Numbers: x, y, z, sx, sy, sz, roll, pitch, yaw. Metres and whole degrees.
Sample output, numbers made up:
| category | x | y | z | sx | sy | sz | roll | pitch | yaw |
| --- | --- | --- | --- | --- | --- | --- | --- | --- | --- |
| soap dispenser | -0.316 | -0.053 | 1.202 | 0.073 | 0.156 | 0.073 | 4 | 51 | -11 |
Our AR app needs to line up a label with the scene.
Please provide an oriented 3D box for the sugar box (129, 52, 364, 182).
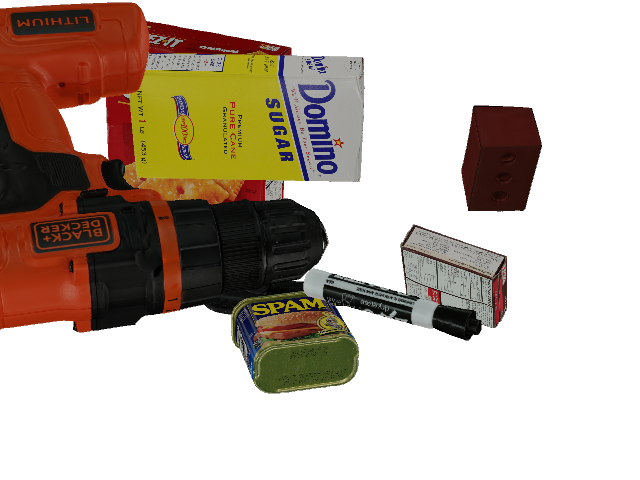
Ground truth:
| category | x | y | z | sx | sy | sz | roll | pitch | yaw |
| --- | --- | --- | --- | --- | --- | --- | --- | --- | --- |
| sugar box | -0.055 | -0.094 | 0.823 | 0.176 | 0.093 | 0.048 | 2 | 34 | 2 |

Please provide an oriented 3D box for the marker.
| category | x | y | z | sx | sy | sz | roll | pitch | yaw |
| --- | --- | --- | --- | --- | --- | --- | --- | --- | --- |
| marker | 0.045 | 0.040 | 0.674 | 0.121 | 0.020 | 0.020 | 14 | 7 | 29 |

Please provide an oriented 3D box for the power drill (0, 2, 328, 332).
| category | x | y | z | sx | sy | sz | roll | pitch | yaw |
| --- | --- | --- | --- | --- | --- | --- | --- | --- | --- |
| power drill | -0.105 | -0.041 | 0.525 | 0.184 | 0.188 | 0.057 | -7 | -42 | -18 |

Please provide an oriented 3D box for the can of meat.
| category | x | y | z | sx | sy | sz | roll | pitch | yaw |
| --- | --- | --- | --- | --- | --- | --- | --- | --- | --- |
| can of meat | -0.023 | 0.092 | 0.972 | 0.102 | 0.057 | 0.084 | -6 | 28 | -15 |

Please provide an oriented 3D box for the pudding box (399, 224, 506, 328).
| category | x | y | z | sx | sy | sz | roll | pitch | yaw |
| --- | --- | --- | --- | --- | --- | --- | --- | --- | --- |
| pudding box | 0.145 | 0.039 | 1.152 | 0.114 | 0.039 | 0.090 | 19 | -36 | 24 |

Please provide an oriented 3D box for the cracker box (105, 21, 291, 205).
| category | x | y | z | sx | sy | sz | roll | pitch | yaw |
| --- | --- | --- | --- | --- | --- | --- | --- | --- | --- |
| cracker box | -0.119 | -0.089 | 1.027 | 0.164 | 0.214 | 0.072 | 13 | 32 | 13 |

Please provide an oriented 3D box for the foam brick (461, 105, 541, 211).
| category | x | y | z | sx | sy | sz | roll | pitch | yaw |
| --- | --- | --- | --- | --- | --- | --- | --- | --- | --- |
| foam brick | 0.154 | -0.070 | 0.919 | 0.053 | 0.051 | 0.078 | 0 | -43 | -2 |

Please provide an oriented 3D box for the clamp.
| category | x | y | z | sx | sy | sz | roll | pitch | yaw |
| --- | --- | --- | --- | --- | --- | --- | --- | --- | --- |
| clamp | -0.071 | 0.068 | 1.196 | 0.210 | 0.036 | 0.164 | 15 | 29 | 24 |
